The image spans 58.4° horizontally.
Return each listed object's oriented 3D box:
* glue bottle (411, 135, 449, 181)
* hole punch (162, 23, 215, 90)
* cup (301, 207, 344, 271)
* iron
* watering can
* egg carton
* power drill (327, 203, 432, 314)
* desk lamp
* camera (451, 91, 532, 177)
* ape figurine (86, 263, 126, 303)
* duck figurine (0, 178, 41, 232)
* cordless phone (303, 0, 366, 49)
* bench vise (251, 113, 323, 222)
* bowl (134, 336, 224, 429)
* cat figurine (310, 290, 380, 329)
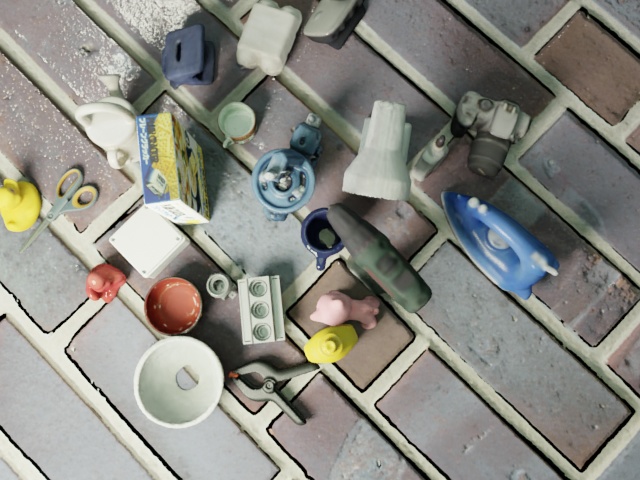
[{"bbox_3d":[0.212,-0.162,1.067,0.037,0.173,0.078,40,85,7],"label":"glue bottle"},{"bbox_3d":[-0.270,-0.370,1.152,0.101,0.091,0.109,-1,82,2],"label":"hole punch"},{"bbox_3d":[0.010,0.004,1.091,0.091,0.095,0.118,6,83,3],"label":"cup"},{"bbox_3d":[0.329,-0.012,1.059,0.258,0.141,0.119,44,86,7],"label":"iron"},{"bbox_3d":[-0.394,-0.227,1.085,0.101,0.194,0.173,-25,82,-1],"label":"watering can"},{"bbox_3d":[-0.104,-0.412,1.163,0.107,0.069,0.150,19,83,4],"label":"egg carton"},{"bbox_3d":[0.098,0.037,1.026,0.229,0.208,0.075,44,86,7],"label":"power drill"},{"bbox_3d":[0.112,-0.156,1.049,0.118,0.213,0.203,9,83,3],"label":"desk lamp"},{"bbox_3d":[0.321,-0.202,1.105,0.143,0.101,0.137,21,83,5],"label":"camera"},{"bbox_3d":[-0.417,0.079,1.096,0.078,0.092,0.076,-15,82,0],"label":"ape figurine"},{"bbox_3d":[-0.604,-0.071,1.125,0.077,0.086,0.104,3,82,2],"label":"duck figurine"},{"bbox_3d":[0.030,-0.471,1.108,0.094,0.185,0.148,29,84,6],"label":"cordless phone"},{"bbox_3d":[-0.064,-0.148,1.050,0.121,0.220,0.207,7,83,3],"label":"bench vise"},{"bbox_3d":[-0.256,0.262,1.074,0.167,0.075,0.167,0,82,2],"label":"bowl"},{"bbox_3d":[0.048,0.129,1.061,0.127,0.118,0.067,5,82,3],"label":"cat figurine"}]
